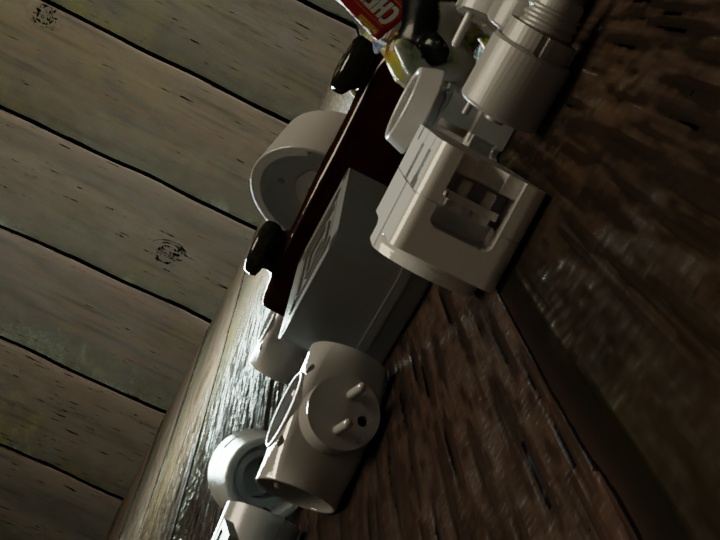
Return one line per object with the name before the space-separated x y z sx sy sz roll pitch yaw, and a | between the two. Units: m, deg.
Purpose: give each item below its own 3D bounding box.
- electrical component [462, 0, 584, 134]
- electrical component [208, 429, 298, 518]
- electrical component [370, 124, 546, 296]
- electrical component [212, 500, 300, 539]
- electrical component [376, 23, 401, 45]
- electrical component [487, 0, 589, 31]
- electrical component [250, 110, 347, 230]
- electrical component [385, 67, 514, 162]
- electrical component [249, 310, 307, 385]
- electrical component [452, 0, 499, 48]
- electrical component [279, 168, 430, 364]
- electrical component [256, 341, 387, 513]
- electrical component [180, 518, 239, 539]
electrical component | 0.079 -0.099 0.492 0.078 0.040 0.040 -61 9 19
electrical component | -0.060 0.123 0.641 0.055 0.055 0.047 -66 12 -13
electrical component | 0.040 -0.026 0.478 0.055 0.050 0.089 -63 8 10
electrical component | -0.067 0.170 0.578 0.081 0.043 0.043 -68 9 -23
electrical component | 0.052 -0.180 0.816 0.081 0.064 0.042 -63 9 8
electrical component | 0.094 -0.142 0.523 0.078 0.040 0.040 -61 9 23
electrical component | -0.019 -0.068 0.793 0.108 0.108 0.060 -54 8 52
electrical component | 0.047 -0.075 0.565 0.066 0.055 0.048 -62 9 15
electrical component | -0.053 0.044 0.863 0.077 0.044 0.079 -63 8 7
electrical component | 0.075 -0.149 0.572 0.076 0.066 0.047 -64 8 4
electrical component | 0.000 0.000 0.624 0.078 0.057 0.113 -61 9 24
electrical component | -0.014 0.074 0.534 0.077 0.044 0.079 -68 9 -24
electrical component | -0.068 0.168 0.522 0.081 0.064 0.042 -65 7 -6
